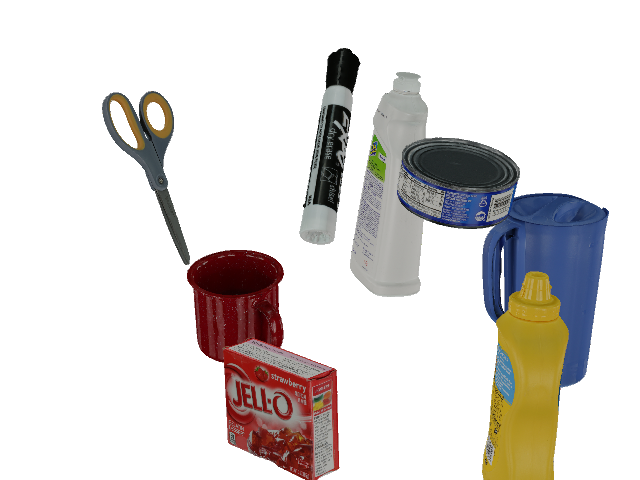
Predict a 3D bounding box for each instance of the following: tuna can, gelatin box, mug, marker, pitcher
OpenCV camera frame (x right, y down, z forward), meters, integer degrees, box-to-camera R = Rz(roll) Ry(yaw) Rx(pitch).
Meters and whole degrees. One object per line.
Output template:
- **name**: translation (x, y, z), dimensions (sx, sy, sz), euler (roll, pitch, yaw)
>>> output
- **tuna can**: translation (0.099, -0.042, 0.774), dimensions (0.086, 0.034, 0.086), euler (6, 29, -3)
- **gelatin box**: translation (-0.028, 0.113, 0.720), dimensions (0.030, 0.073, 0.089), euler (-16, 22, -42)
- **mug**: translation (-0.074, 0.070, 1.033), dimensions (0.093, 0.081, 0.117), euler (-22, 35, -35)
- **marker**: translation (0.006, -0.055, 0.595), dimensions (0.020, 0.121, 0.020), euler (7, -25, 3)
- **pitcher**: translation (0.293, 0.068, 1.401), dimensions (0.149, 0.243, 0.144), euler (5, 21, 15)

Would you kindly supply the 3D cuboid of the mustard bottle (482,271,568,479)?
- **mustard bottle**: translation (0.170, 0.118, 0.882), dimensions (0.058, 0.192, 0.096), euler (2, 17, 1)

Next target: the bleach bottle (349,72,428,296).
- **bleach bottle**: translation (0.088, -0.068, 1.243), dimensions (0.068, 0.251, 0.103), euler (-2, 23, -22)

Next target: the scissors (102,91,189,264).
- **scissors**: translation (-0.172, -0.081, 1.189), dimensions (0.016, 0.201, 0.096), euler (-16, 20, 45)
